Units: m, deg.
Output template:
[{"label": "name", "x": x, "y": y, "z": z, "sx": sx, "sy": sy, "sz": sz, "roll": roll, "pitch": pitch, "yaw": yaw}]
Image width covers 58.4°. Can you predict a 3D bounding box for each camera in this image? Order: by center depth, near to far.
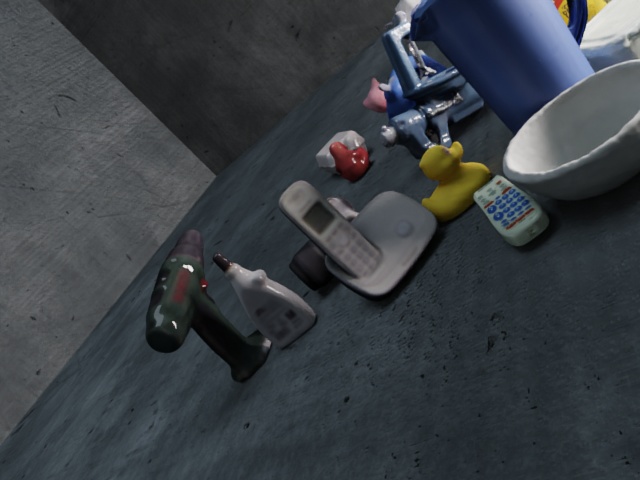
[{"label": "camera", "x": 0.008, "y": 0.003, "z": 0.909, "sx": 0.137, "sy": 0.101, "sz": 0.143, "roll": -45, "pitch": 17, "yaw": -1}]

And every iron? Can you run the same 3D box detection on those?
[{"label": "iron", "x": 0.197, "y": -0.306, "z": 1.131, "sx": 0.118, "sy": 0.141, "sz": 0.258, "roll": -27, "pitch": 24, "yaw": 44}]

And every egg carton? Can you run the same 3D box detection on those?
[{"label": "egg carton", "x": 0.052, "y": -0.206, "z": 1.361, "sx": 0.107, "sy": 0.069, "sz": 0.150, "roll": -47, "pitch": 17, "yaw": -7}]

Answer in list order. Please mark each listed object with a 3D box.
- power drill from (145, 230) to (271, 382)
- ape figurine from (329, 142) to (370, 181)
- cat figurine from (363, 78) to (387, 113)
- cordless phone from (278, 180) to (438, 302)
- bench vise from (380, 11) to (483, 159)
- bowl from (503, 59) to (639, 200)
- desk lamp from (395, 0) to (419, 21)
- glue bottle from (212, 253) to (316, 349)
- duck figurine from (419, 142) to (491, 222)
[{"label": "power drill", "x": -0.170, "y": 0.109, "z": 0.888, "sx": 0.075, "sy": 0.209, "sz": 0.229, "roll": -36, "pitch": 19, "yaw": 26}, {"label": "ape figurine", "x": 0.058, "y": -0.176, "z": 1.237, "sx": 0.077, "sy": 0.092, "sz": 0.076, "roll": -32, "pitch": 21, "yaw": 37}, {"label": "cat figurine", "x": 0.155, "y": -0.316, "z": 1.296, "sx": 0.067, "sy": 0.118, "sz": 0.127, "roll": -49, "pitch": 17, "yaw": -13}, {"label": "cordless phone", "x": 0.048, "y": -0.026, "z": 0.737, "sx": 0.148, "sy": 0.185, "sz": 0.094, "roll": -50, "pitch": 18, "yaw": -17}, {"label": "bench vise", "x": 0.165, "y": -0.257, "z": 0.952, "sx": 0.121, "sy": 0.220, "sz": 0.208, "roll": -17, "pitch": 32, "yaw": 56}, {"label": "bowl", "x": 0.271, "y": -0.094, "z": 0.565, "sx": 0.167, "sy": 0.075, "sz": 0.167, "roll": -40, "pitch": 17, "yaw": 15}, {"label": "desk lamp", "x": 0.292, "y": -0.476, "z": 1.187, "sx": 0.203, "sy": 0.214, "sz": 0.118, "roll": -36, "pitch": 19, "yaw": 27}, {"label": "glue bottle", "x": -0.089, "y": 0.079, "z": 0.830, "sx": 0.078, "sy": 0.173, "sz": 0.037, "roll": -39, "pitch": 18, "yaw": 17}, {"label": "duck figurine", "x": 0.167, "y": -0.084, "z": 0.768, "sx": 0.104, "sy": 0.086, "sz": 0.077, "roll": -47, "pitch": 17, "yaw": -7}]
